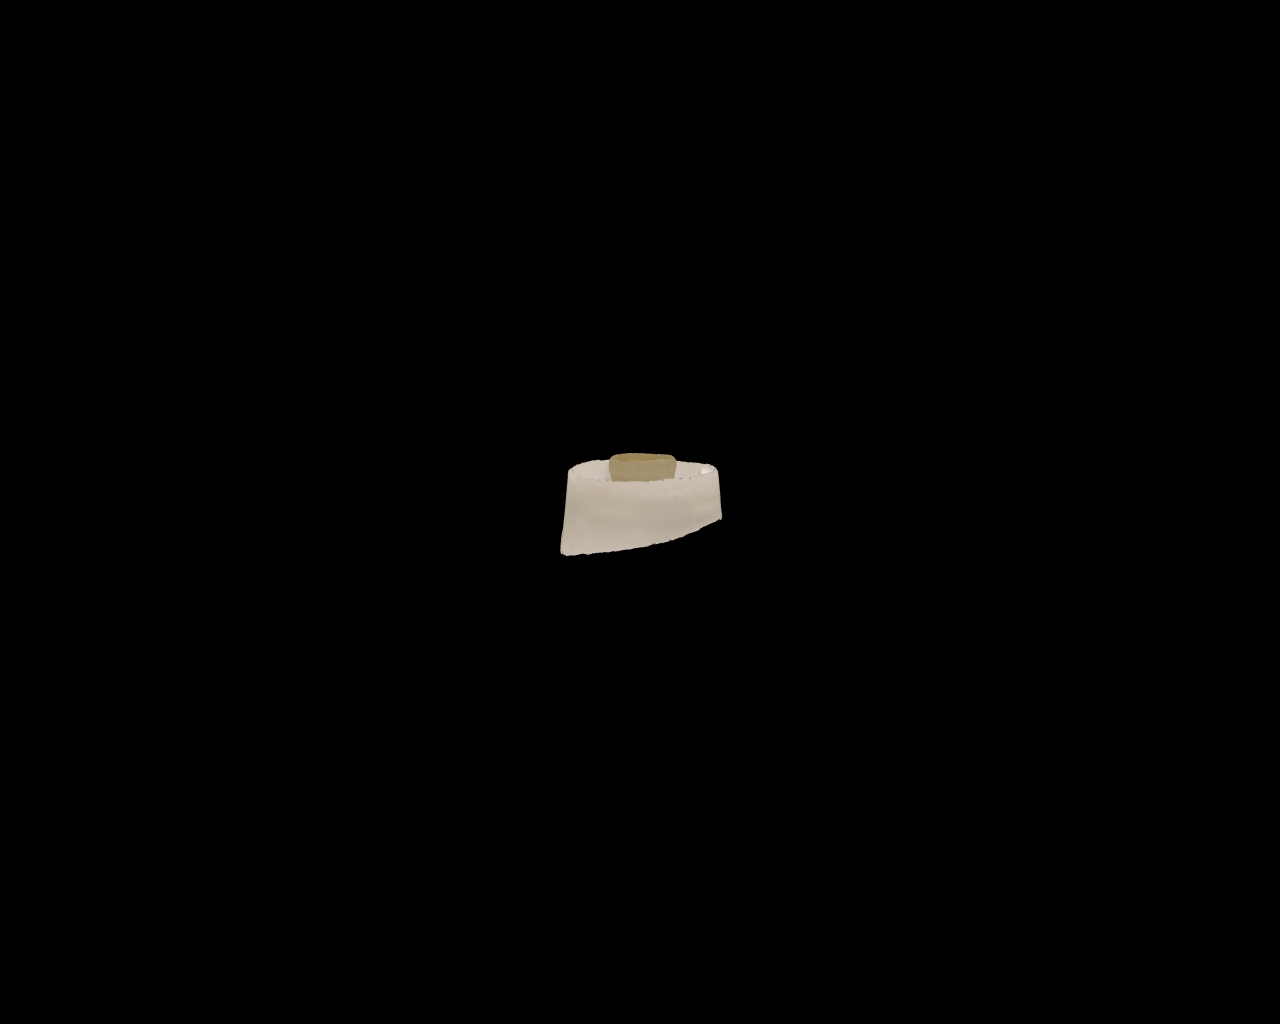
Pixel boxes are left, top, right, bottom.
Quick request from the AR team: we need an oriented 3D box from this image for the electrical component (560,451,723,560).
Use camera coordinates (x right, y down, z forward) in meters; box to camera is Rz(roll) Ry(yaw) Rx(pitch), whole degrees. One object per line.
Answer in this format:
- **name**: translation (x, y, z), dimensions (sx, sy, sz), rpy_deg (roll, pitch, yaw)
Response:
- **electrical component**: translation (0.001, -0.003, 0.650), dimensions (0.099, 0.064, 0.099), rpy_deg (0, 11, 0)
